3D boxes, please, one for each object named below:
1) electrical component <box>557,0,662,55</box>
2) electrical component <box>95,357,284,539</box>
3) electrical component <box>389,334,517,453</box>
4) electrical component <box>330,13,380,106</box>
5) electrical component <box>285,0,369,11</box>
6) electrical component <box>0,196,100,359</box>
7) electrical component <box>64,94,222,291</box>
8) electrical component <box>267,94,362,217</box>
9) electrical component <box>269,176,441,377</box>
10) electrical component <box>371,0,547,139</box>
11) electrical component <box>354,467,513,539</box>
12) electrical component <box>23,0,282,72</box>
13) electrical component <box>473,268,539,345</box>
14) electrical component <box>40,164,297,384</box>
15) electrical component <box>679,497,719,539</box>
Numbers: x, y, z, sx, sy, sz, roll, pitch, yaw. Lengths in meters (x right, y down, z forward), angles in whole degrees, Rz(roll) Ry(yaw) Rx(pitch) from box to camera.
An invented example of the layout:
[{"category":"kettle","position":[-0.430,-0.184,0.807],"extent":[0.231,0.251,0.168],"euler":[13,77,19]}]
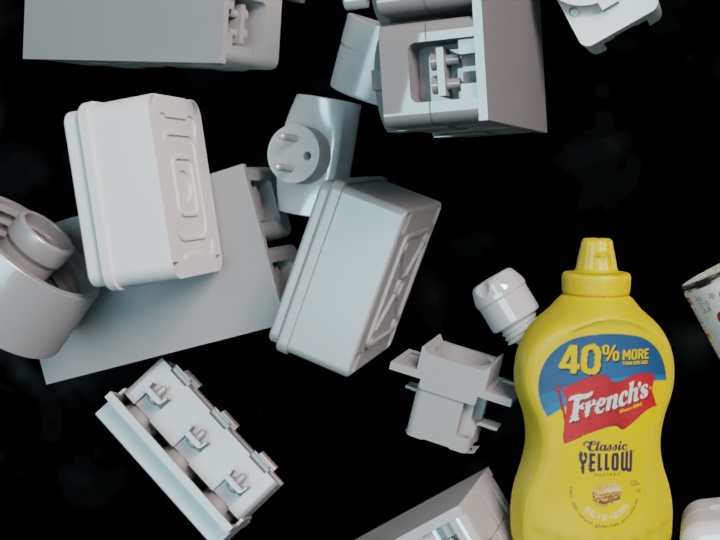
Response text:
[{"category":"electrical component","position":[0.136,-0.180,0.637],"extent":[0.050,0.056,0.089],"euler":[-28,86,19]},{"category":"electrical component","position":[-0.114,0.123,0.743],"extent":[0.063,0.078,0.121],"euler":[-43,81,-5]},{"category":"electrical component","position":[0.060,0.081,0.694],"extent":[0.081,0.042,0.063],"euler":[17,102,17]},{"category":"electrical component","position":[0.011,-0.132,0.685],"extent":[0.055,0.055,0.047],"euler":[23,106,15]},{"category":"electrical component","position":[-0.025,-0.199,0.695],"extent":[0.055,0.048,0.066],"euler":[-5,93,11]},{"category":"electrical component","position":[-0.216,-0.003,0.680],"extent":[0.108,0.108,0.060],"euler":[44,100,10]},{"category":"electrical component","position":[-0.132,-0.047,0.662],"extent":[0.057,0.078,0.113],"euler":[-8,93,16]},{"category":"electrical component","position":[-0.034,-0.073,0.689],"extent":[0.043,0.079,0.077],"euler":[12,96,23]},{"category":"electrical component","position":[0.000,0.000,0.672],"extent":[0.056,0.109,0.108],"euler":[22,101,12]},{"category":"electrical component","position":[0.058,-0.130,0.599],"extent":[0.060,0.186,0.105],"euler":[-2,94,19]},{"category":"electrical component","position":[0.028,0.198,0.690],"extent":[0.150,0.089,0.061],"euler":[-33,84,18]},{"category":"electrical component","position":[-0.134,-0.186,0.699],"extent":[0.186,0.060,0.105],"euler":[9,98,36]},{"category":"electrical component","position":[0.099,0.031,0.681],"extent":[0.035,0.035,0.061],"euler":[-32,87,18]},{"category":"electrical component","position":[-0.136,0.003,0.742],"extent":[0.186,0.060,0.105],"euler":[-15,90,19]},{"category":"electrical component","position":[0.225,0.189,0.640],"extent":[0.054,0.059,0.095],"euler":[-11,92,19]}]
